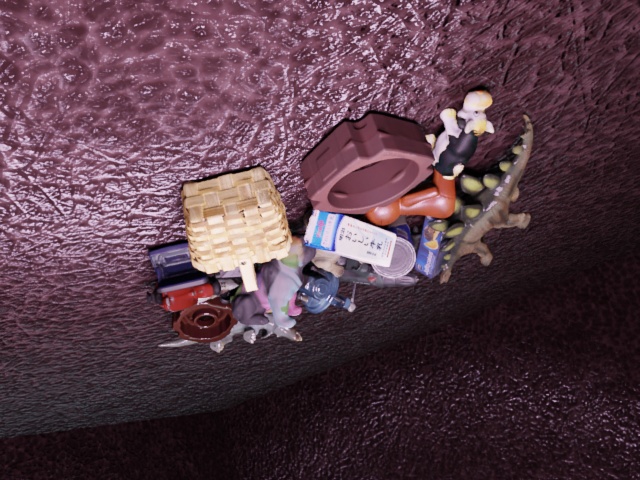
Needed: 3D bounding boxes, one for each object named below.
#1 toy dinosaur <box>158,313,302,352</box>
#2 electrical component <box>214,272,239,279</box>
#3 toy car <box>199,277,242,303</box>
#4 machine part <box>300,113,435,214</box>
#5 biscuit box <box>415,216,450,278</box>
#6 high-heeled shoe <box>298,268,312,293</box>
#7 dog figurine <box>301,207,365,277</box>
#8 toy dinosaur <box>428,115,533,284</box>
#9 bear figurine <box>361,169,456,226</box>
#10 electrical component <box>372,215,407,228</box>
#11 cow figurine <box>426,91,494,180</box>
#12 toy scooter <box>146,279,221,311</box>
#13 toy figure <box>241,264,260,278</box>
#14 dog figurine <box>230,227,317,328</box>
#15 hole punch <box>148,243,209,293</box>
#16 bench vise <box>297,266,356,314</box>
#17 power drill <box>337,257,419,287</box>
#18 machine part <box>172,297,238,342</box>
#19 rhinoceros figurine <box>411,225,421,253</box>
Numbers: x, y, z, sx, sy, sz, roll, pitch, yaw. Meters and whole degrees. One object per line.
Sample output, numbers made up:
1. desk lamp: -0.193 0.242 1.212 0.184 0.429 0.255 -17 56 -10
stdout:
1. toy dinosaur: -0.261 0.256 1.613 0.405 0.131 0.192 -6 176 2
2. electrical component: -0.211 0.074 1.322 0.094 0.021 0.063 -5 155 -28
3. toy car: -0.262 0.123 1.357 0.202 0.056 0.073 -6 156 -28
4. machine part: 0.082 -0.130 0.956 0.201 0.087 0.201 3 150 -40
5. biscuit box: 0.295 0.006 1.371 0.063 0.059 0.202 -34 143 -33
6. high-heeled shoe: -0.127 0.127 1.505 0.249 0.086 0.145 -4 -152 30
7. dog figurine: -0.001 -0.007 1.210 0.172 0.121 0.190 -32 140 27
8. toy dinosaur: 0.367 -0.069 1.198 0.198 0.105 0.470 2 131 -28
9. bear figurine: 0.179 -0.095 1.120 0.196 0.132 0.120 -2 160 10
10. electrical component: 0.164 -0.067 1.209 0.102 0.078 0.045 -4 -179 -18
11. cow figurine: 0.249 -0.181 0.944 0.068 0.098 0.167 -2 155 -19
12. toy scooter: -0.325 0.122 1.204 0.184 0.075 0.135 -6 -172 33
13. toy figure: -0.192 0.053 1.239 0.064 0.058 0.154 -16 165 13
14. dog figurine: -0.103 0.067 1.152 0.192 0.219 0.108 3 -169 14
15. hole punch: -0.298 0.050 1.134 0.142 0.092 0.116 -15 -170 -12
16. bench vise: -0.014 0.124 1.354 0.240 0.129 0.224 30 160 -33
17. power drill: 0.125 0.070 1.423 0.232 0.086 0.207 3 168 31
18. machine part: -0.308 0.205 1.444 0.179 0.056 0.179 -8 134 -9
19. rhinoceros figurine: 0.223 0.002 1.426 0.112 0.073 0.190 -36 152 17
